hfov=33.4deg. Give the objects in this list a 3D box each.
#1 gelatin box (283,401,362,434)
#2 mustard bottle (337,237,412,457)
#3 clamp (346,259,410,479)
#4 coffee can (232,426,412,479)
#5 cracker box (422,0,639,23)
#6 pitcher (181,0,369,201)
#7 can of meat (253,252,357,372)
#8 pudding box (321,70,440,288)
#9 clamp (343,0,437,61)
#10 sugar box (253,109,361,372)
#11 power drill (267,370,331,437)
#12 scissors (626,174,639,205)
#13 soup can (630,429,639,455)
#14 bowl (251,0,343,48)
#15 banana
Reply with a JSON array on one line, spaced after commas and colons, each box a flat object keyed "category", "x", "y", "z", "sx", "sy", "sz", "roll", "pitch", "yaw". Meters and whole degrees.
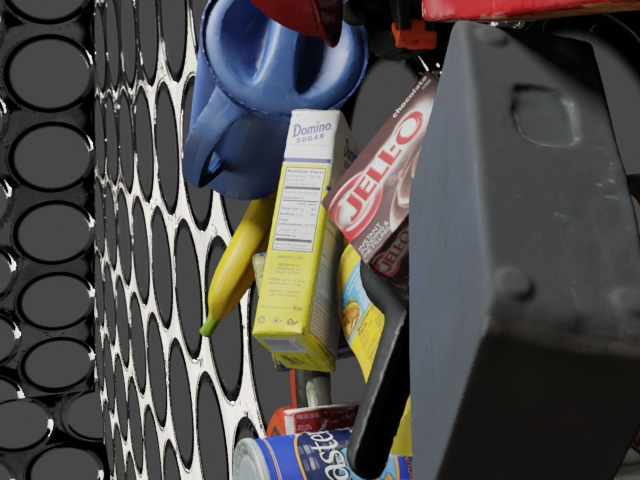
[{"category": "gelatin box", "x": 0.020, "y": 0.164, "z": 0.826, "sx": 0.030, "sy": 0.089, "sz": 0.073, "roll": 161, "pitch": 104, "yaw": -69}, {"category": "mustard bottle", "x": 0.054, "y": 0.048, "z": 0.733, "sx": 0.096, "sy": 0.058, "sz": 0.192, "roll": -59, "pitch": 34, "yaw": 31}, {"category": "clamp", "x": 0.076, "y": 0.024, "z": 0.644, "sx": 0.165, "sy": 0.036, "sz": 0.210, "roll": -33, "pitch": 39, "yaw": 29}, {"category": "coffee can", "x": 0.018, "y": 0.183, "z": 0.752, "sx": 0.103, "sy": 0.140, "sz": 0.103, "roll": 176, "pitch": 90, "yaw": -73}, {"category": "cracker box", "x": 0.112, "y": -0.184, "z": 0.481, "sx": 0.214, "sy": 0.072, "sz": 0.164, "roll": -152, "pitch": 60, "yaw": -71}, {"category": "pitcher", "x": -0.057, "y": -0.114, "z": 0.927, "sx": 0.243, "sy": 0.149, "sz": 0.145, "roll": 125, "pitch": 138, "yaw": -69}, {"category": "can of meat", "x": -0.003, "y": 0.050, "z": 0.859, "sx": 0.057, "sy": 0.084, "sz": 0.102, "roll": 70, "pitch": -172, "yaw": -68}, {"category": "pudding box", "x": 0.058, "y": -0.039, "z": 0.652, "sx": 0.113, "sy": 0.039, "sz": 0.090, "roll": -49, "pitch": 32, "yaw": 9}, {"category": "clamp", "x": 0.047, "y": -0.187, "z": 0.744, "sx": 0.171, "sy": 0.039, "sz": 0.120, "roll": -118, "pitch": 24, "yaw": -58}, {"category": "sugar box", "x": -0.005, "y": 0.001, "z": 0.796, "sx": 0.093, "sy": 0.048, "sz": 0.176, "roll": 58, "pitch": -144, "yaw": -64}, {"category": "power drill", "x": -0.020, "y": 0.105, "z": 0.994, "sx": 0.184, "sy": 0.057, "sz": 0.188, "roll": -142, "pitch": 49, "yaw": -72}, {"category": "scissors", "x": 0.161, "y": -0.033, "z": 0.454, "sx": 0.096, "sy": 0.016, "sz": 0.202, "roll": -113, "pitch": 26, "yaw": -46}, {"category": "soup can", "x": 0.156, "y": 0.037, "z": 0.398, "sx": 0.068, "sy": 0.068, "sz": 0.102, "roll": -112, "pitch": 24, "yaw": -44}, {"category": "bowl", "x": -0.024, "y": -0.210, "z": 0.731, "sx": 0.162, "sy": 0.055, "sz": 0.162, "roll": -5, "pitch": -90, "yaw": -80}, {"category": "banana", "x": -0.068, "y": 0.000, "z": 1.030, "sx": 0.070, "sy": 0.037, "sz": 0.197, "roll": -35, "pitch": 24, "yaw": 51}]
